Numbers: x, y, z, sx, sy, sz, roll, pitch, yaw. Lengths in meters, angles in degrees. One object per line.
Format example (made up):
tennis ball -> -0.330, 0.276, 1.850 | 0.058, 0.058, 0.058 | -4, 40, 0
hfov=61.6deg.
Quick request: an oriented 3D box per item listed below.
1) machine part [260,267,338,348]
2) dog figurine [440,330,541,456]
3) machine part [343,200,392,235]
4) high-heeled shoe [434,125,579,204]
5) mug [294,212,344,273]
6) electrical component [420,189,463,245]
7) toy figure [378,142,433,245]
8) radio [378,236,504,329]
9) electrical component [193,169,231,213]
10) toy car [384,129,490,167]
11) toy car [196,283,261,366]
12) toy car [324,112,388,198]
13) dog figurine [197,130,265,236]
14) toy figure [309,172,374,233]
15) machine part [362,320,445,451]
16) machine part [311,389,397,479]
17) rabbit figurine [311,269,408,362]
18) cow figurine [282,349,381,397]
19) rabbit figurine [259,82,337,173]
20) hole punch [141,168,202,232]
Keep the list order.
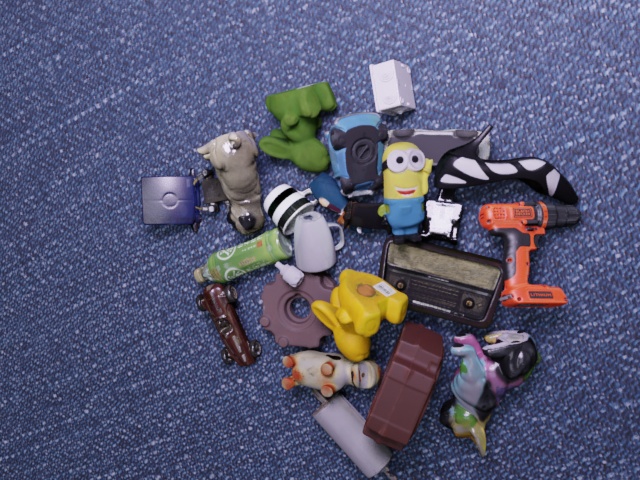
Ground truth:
machine part -> -0.041, 0.141, 1.123 | 0.180, 0.056, 0.179 | 1, 95, 15
dog figurine -> 0.317, 0.286, 1.007 | 0.192, 0.108, 0.219 | -6, 98, 14
machine part -> 0.110, -0.050, 1.037 | 0.139, 0.039, 0.084 | -3, 88, -19
high-heeled shoe -> 0.329, -0.094, 0.953 | 0.249, 0.086, 0.145 | 35, 102, -7
mug -> -0.002, -0.003, 1.071 | 0.109, 0.081, 0.107 | -19, 121, -15
electrical component -> 0.233, -0.054, 1.021 | 0.075, 0.047, 0.119 | 6, 80, 14
toy figure -> 0.149, -0.086, 0.976 | 0.082, 0.089, 0.180 | -10, 104, -26
radio -> 0.226, 0.078, 1.026 | 0.230, 0.073, 0.131 | 14, 99, 16
electrical component -> -0.230, -0.103, 1.161 | 0.078, 0.045, 0.102 | -2, 95, 18
toy car -> 0.216, -0.172, 1.015 | 0.202, 0.056, 0.073 | 4, 103, 18
toy car -> -0.198, 0.188, 1.162 | 0.089, 0.053, 0.202 | -17, 103, 15
toy car -> 0.067, -0.168, 1.035 | 0.109, 0.103, 0.161 | -12, 112, -12
dog figurine -> -0.154, -0.109, 1.074 | 0.121, 0.172, 0.190 | -20, 88, -3
toy figure -> 0.046, -0.069, 1.071 | 0.064, 0.058, 0.154 | -44, 90, -8
machine part -> 0.159, 0.266, 0.998 | 0.087, 0.201, 0.200 | 23, 101, 11
machine part -> 0.067, 0.397, 1.105 | 0.243, 0.079, 0.079 | 46, 106, 7
rabbit figurine -> 0.061, 0.151, 1.007 | 0.163, 0.122, 0.173 | 29, 129, 29
cow figurine -> 0.033, 0.265, 1.091 | 0.195, 0.127, 0.085 | -1, 95, 31
rabbit figurine -> -0.042, -0.209, 1.061 | 0.159, 0.121, 0.170 | -8, 108, 21
hole punch -> -0.326, -0.086, 1.171 | 0.116, 0.092, 0.142 | -1, 92, 13
